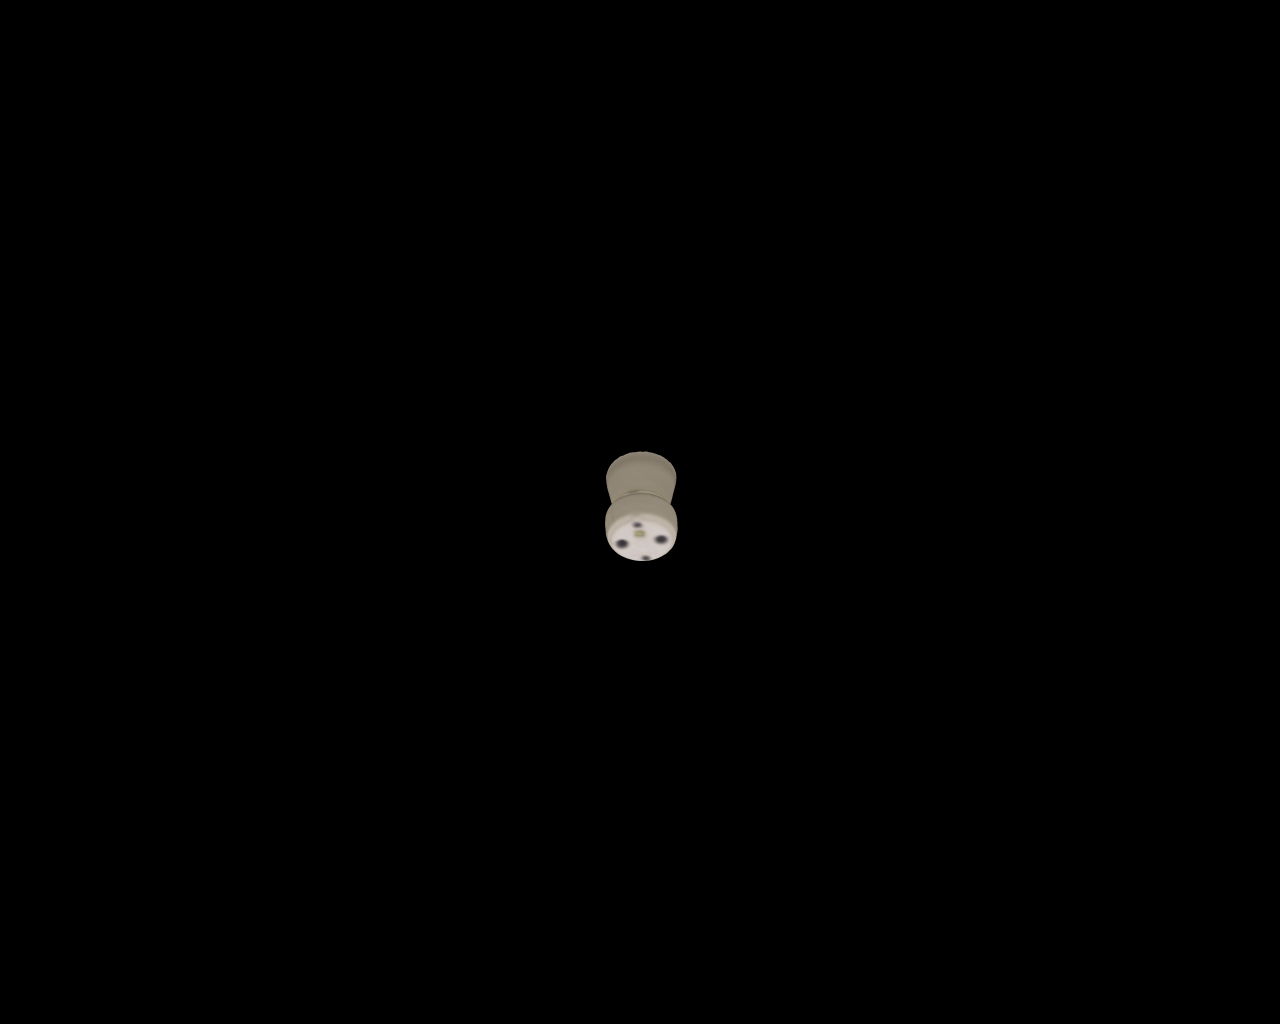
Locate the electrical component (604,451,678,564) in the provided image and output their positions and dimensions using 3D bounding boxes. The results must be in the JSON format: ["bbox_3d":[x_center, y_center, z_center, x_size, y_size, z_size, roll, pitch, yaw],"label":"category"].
[{"bbox_3d":[0.001,-0.003,0.650,0.045,0.055,0.044,0,-43,0],"label":"electrical component"}]
